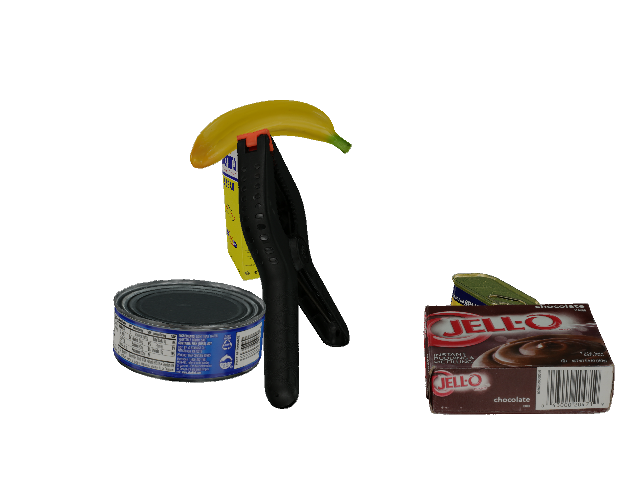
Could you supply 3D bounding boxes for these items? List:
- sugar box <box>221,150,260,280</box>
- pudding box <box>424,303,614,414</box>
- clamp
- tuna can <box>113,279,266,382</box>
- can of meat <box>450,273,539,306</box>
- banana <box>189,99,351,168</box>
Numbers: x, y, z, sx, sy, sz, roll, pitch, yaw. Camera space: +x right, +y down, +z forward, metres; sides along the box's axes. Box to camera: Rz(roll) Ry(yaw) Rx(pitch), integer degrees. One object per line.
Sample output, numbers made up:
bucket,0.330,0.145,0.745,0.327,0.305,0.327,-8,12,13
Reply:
sugar box,-0.092,-0.049,1.321,0.048,0.176,0.093,-11,25,-14
pudding box,0.124,0.074,0.686,0.113,0.039,0.090,1,22,3
clamp,-0.025,0.015,0.858,0.036,0.210,0.164,-11,2,18
tuna can,-0.074,0.050,0.605,0.086,0.034,0.086,5,14,-1
can of meat,0.177,0.090,1.122,0.057,0.084,0.102,-1,18,-29
banana,-0.058,-0.114,1.098,0.197,0.037,0.070,-11,49,-35
